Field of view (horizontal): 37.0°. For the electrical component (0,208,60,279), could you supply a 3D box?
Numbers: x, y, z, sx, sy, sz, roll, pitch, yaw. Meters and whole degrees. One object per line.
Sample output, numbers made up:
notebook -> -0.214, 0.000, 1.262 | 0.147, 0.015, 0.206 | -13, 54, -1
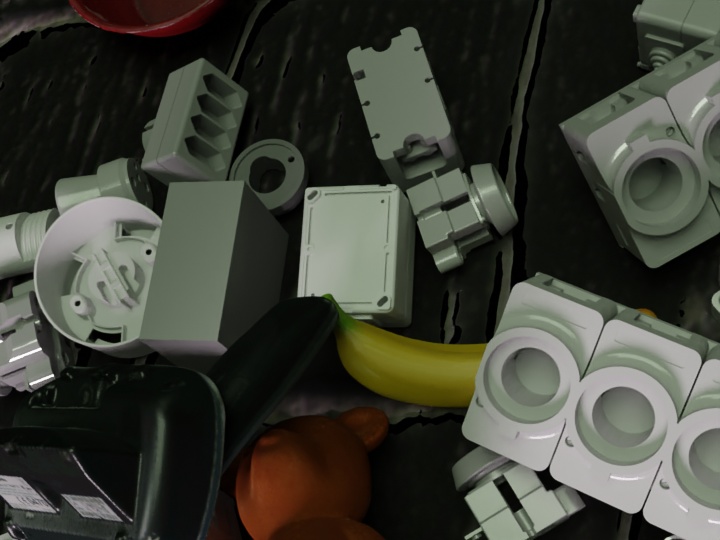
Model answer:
electrical component -> -0.244, -0.018, 0.770 | 0.081, 0.043, 0.043 | -12, 65, 12

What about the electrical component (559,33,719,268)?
electrical component -> 0.207, -0.079, 0.620 | 0.150, 0.061, 0.089 | -30, 107, 3

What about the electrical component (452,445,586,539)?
electrical component -> 0.083, 0.126, 0.606 | 0.066, 0.048, 0.055 | -32, 69, 2

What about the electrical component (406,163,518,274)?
electrical component -> 0.066, -0.037, 0.681 | 0.055, 0.048, 0.066 | -25, 62, 15

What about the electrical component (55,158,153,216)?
electrical component -> -0.181, -0.052, 0.764 | 0.055, 0.045, 0.045 | -18, 64, 9

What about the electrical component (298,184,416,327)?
electrical component -> 0.000, 0.000, 0.680 | 0.062, 0.061, 0.096 | -1, 75, 17

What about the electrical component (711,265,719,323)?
electrical component -> 0.236, -0.001, 0.605 | 0.078, 0.057, 0.058 | -36, 62, 0

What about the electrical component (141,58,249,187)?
electrical component -> -0.128, -0.094, 0.763 | 0.076, 0.047, 0.083 | -15, 54, 40

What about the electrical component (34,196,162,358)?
electrical component -> -0.161, 0.008, 0.721 | 0.099, 0.064, 0.099 | -7, 66, 15

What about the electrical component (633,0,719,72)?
electrical component -> 0.215, -0.162, 0.678 | 0.061, 0.061, 0.096 | 23, 76, 24

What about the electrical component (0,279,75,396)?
electrical component -> -0.234, 0.052, 0.729 | 0.057, 0.058, 0.078 | -21, 63, 4

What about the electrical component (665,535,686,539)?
electrical component -> 0.179, 0.198, 0.538 | 0.113, 0.057, 0.078 | 40, 83, 27

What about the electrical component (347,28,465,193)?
electrical component -> 0.032, -0.104, 0.713 | 0.050, 0.055, 0.089 | -20, 63, 8

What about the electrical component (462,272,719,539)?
electrical component -> 0.139, 0.071, 0.556 | 0.150, 0.062, 0.089 | 23, 103, 19

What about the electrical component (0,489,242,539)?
electrical component -> -0.151, 0.179, 0.630 | 0.150, 0.089, 0.061 | -23, 63, 7
